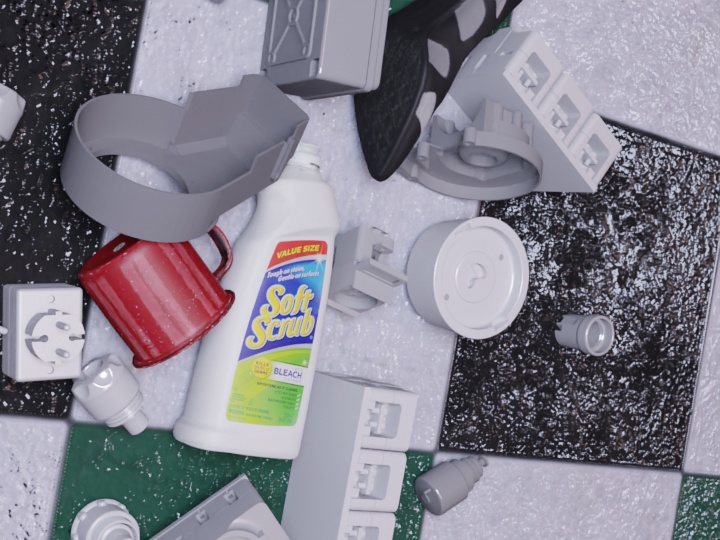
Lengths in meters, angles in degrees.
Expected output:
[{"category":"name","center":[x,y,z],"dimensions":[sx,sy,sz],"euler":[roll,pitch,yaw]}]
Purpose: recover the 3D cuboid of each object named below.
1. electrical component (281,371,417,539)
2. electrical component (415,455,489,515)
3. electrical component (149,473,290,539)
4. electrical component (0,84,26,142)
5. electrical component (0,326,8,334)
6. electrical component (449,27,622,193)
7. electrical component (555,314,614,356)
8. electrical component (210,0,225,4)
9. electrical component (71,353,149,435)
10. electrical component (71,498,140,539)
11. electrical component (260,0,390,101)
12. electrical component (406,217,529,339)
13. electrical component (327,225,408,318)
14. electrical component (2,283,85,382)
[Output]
[{"category":"electrical component","center":[-0.008,0.167,0.901],"dimensions":[0.062,0.089,0.150],"euler":[12,88,-33]},{"category":"electrical component","center":[0.087,0.194,0.995],"dimensions":[0.078,0.040,0.040],"euler":[-26,108,-29]},{"category":"electrical component","center":[-0.132,0.259,0.821],"dimensions":[0.186,0.060,0.105],"euler":[-34,112,-12]},{"category":"electrical component","center":[-0.262,-0.099,0.740],"dimensions":[0.043,0.043,0.062],"euler":[29,80,-32]},{"category":"electrical component","center":[-0.281,0.038,0.737],"dimensions":[0.076,0.047,0.083],"euler":[26,80,-32]},{"category":"electrical component","center":[0.160,-0.144,0.982],"dimensions":[0.150,0.089,0.061],"euler":[46,70,-28]},{"category":"electrical component","center":[0.222,0.063,1.068],"dimensions":[0.040,0.046,0.040],"euler":[-3,96,-33]},{"category":"electrical component","center":[-0.100,-0.239,0.834],"dimensions":[0.065,0.044,0.044],"euler":[-48,117,-15]},{"category":"electrical component","center":[-0.184,0.097,0.808],"dimensions":[0.043,0.043,0.062],"euler":[-45,118,-22]},{"category":"electrical component","center":[-0.185,0.201,0.805],"dimensions":[0.048,0.062,0.048],"euler":[-3,96,-33]},{"category":"electrical component","center":[-0.028,-0.193,0.844],"dimensions":[0.056,0.109,0.108],"euler":[7,90,-31]},{"category":"electrical component","center":[0.092,0.005,0.969],"dimensions":[0.108,0.060,0.108],"euler":[-3,96,-33]},{"category":"electrical component","center":[0.000,0.000,0.905],"dimensions":[0.042,0.081,0.063],"euler":[27,57,-32]},{"category":"electrical component","center":[-0.219,0.046,0.760],"dimensions":[0.047,0.077,0.065],"euler":[-1,95,-33]}]
